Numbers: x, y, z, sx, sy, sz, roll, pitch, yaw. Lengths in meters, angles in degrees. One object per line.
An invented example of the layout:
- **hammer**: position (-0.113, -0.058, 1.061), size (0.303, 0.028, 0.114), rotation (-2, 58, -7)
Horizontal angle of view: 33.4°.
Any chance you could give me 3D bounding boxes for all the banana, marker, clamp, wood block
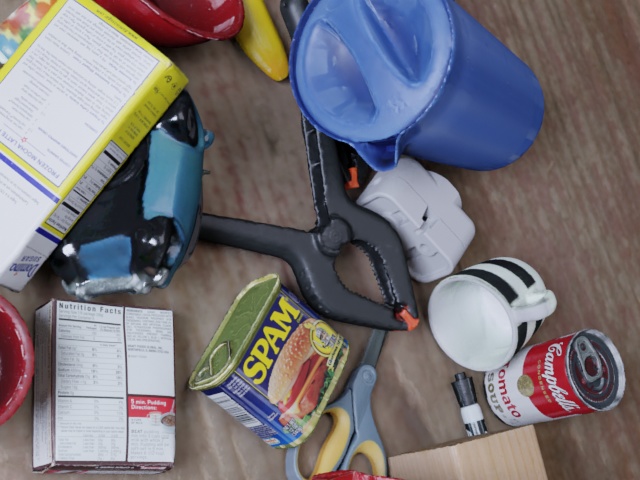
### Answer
- **banana**: position (-0.066, -0.228, 0.883), size (0.069, 0.037, 0.198), rotation (1, 74, -38)
- **marker**: position (0.135, 0.170, 0.896), size (0.020, 0.020, 0.121), rotation (-10, 80, -37)
- **clamp**: position (-0.005, 0.001, 0.832), size (0.164, 0.036, 0.210), rotation (-40, 101, -20)
- **clamp**: position (0.021, -0.123, 0.908), size (0.120, 0.039, 0.171), rotation (0, 80, -42)
- **wood block**: position (0.131, 0.256, 0.818), size (0.090, 0.091, 0.206), rotation (-6, 77, -37)

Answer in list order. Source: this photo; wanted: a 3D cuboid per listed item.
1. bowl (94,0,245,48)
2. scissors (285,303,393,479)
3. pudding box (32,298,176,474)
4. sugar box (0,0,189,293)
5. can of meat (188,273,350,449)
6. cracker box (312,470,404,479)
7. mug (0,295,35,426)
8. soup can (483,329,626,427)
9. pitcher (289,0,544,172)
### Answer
- **bowl**: position (-0.133, -0.198, 0.794), size (0.162, 0.055, 0.162), rotation (35, 33, -28)
- **scissors**: position (0.043, 0.129, 0.848), size (0.096, 0.016, 0.201), rotation (50, 53, -12)
- **pudding box**: position (-0.143, 0.098, 0.713), size (0.089, 0.039, 0.113), rotation (8, 67, -32)
- **sugar box**: position (-0.174, -0.064, 0.676), size (0.093, 0.048, 0.176), rotation (37, 88, 17)
- **can of meat**: position (-0.034, 0.090, 0.782), size (0.084, 0.058, 0.102), rotation (42, 55, -20)
- **cracker box**: position (0.095, 0.249, 0.700), size (0.213, 0.072, 0.164), rotation (15, 68, -22)
- **mug**: position (-0.235, 0.083, 0.625), size (0.117, 0.082, 0.093), rotation (-42, 100, -38)
- **soup can**: position (0.197, 0.119, 0.905), size (0.068, 0.102, 0.068), rotation (13, 67, -32)
- **pitcher**: position (0.092, -0.135, 0.857), size (0.145, 0.149, 0.242), rotation (43, 16, 26)
